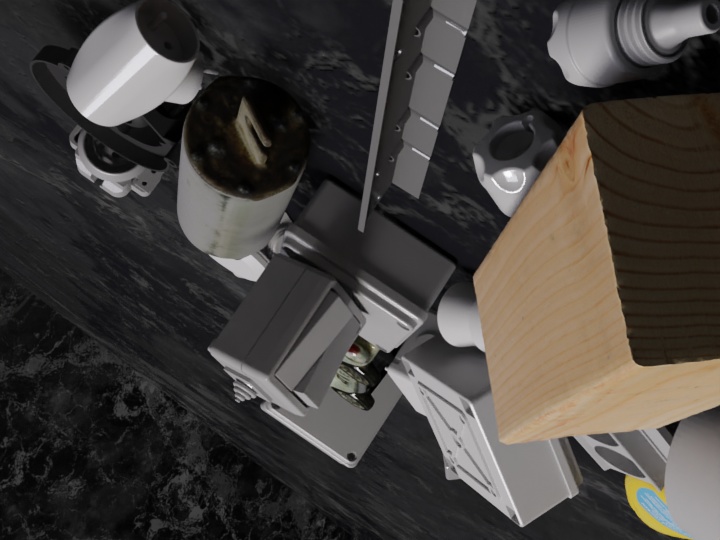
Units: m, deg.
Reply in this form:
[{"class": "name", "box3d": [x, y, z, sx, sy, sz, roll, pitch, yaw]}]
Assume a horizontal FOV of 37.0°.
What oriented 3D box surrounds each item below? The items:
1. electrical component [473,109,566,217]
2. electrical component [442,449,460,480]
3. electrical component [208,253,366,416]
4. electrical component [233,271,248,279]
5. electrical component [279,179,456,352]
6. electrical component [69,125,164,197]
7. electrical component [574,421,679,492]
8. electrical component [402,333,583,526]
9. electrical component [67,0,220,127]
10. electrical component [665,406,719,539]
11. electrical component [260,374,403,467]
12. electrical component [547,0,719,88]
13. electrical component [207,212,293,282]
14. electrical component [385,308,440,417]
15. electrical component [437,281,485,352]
[{"class": "electrical component", "box3d": [0.082, -0.040, 0.495, 0.043, 0.043, 0.062, 19, 160, 43]}, {"class": "electrical component", "box3d": [0.105, 0.128, 0.907, 0.076, 0.083, 0.047, -7, 157, 3]}, {"class": "electrical component", "box3d": [-0.047, 0.049, 0.700, 0.061, 0.096, 0.061, 22, 161, 34]}, {"class": "electrical component", "box3d": [-0.071, -0.005, 0.911, 0.065, 0.044, 0.044, 21, 160, 25]}, {"class": "electrical component", "box3d": [0.000, 0.000, 0.752, 0.109, 0.056, 0.108, 34, 164, 1]}, {"class": "electrical component", "box3d": [-0.196, -0.095, 0.863, 0.078, 0.058, 0.057, 35, 167, -5]}, {"class": "electrical component", "box3d": [0.154, 0.072, 0.647, 0.079, 0.063, 0.121, 15, 156, 49]}, {"class": "electrical component", "box3d": [0.090, 0.103, 0.743, 0.109, 0.056, 0.108, 28, 145, 64]}, {"class": "electrical component", "box3d": [-0.121, -0.120, 0.641, 0.079, 0.043, 0.077, 3, 156, -46]}, {"class": "electrical component", "box3d": [0.204, 0.099, 0.554, 0.108, 0.108, 0.060, 46, 167, -36]}, {"class": "electrical component", "box3d": [-0.025, 0.121, 1.067, 0.109, 0.108, 0.056, 35, 167, -5]}, {"class": "electrical component", "box3d": [0.094, -0.081, 0.364, 0.035, 0.035, 0.061, 42, 160, -27]}, {"class": "electrical component", "box3d": [-0.093, -0.030, 0.860, 0.080, 0.051, 0.080, 31, 164, 10]}, {"class": "electrical component", "box3d": [0.073, 0.085, 0.847, 0.061, 0.061, 0.096, 24, 161, 33]}, {"class": "electrical component", "box3d": [0.084, 0.032, 0.700, 0.045, 0.045, 0.055, 43, 161, -30]}]
